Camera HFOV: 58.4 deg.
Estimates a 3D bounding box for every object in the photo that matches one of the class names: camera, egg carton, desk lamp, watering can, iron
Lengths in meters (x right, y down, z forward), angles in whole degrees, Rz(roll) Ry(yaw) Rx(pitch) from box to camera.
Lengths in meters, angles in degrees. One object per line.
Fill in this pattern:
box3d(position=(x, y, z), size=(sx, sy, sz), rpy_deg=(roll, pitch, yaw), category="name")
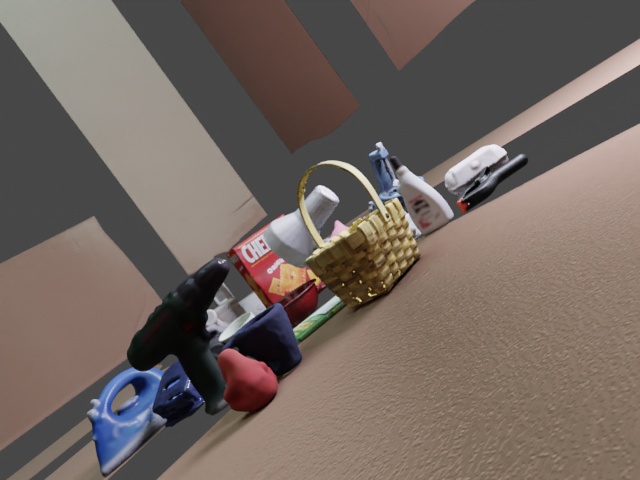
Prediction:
box3d(position=(-0.237, 0.249, 1.262), size=(0.143, 0.101, 0.137), rpy_deg=(-36, 3, -7), category="camera")
box3d(position=(0.355, -0.157, 1.306), size=(0.150, 0.069, 0.107), rpy_deg=(-35, 3, 9), category="egg carton")
box3d(position=(0.011, 0.004, 1.227), size=(0.203, 0.213, 0.118), rpy_deg=(-34, 3, 18), category="desk lamp")
box3d(position=(-0.240, 0.184, 1.408), size=(0.101, 0.194, 0.172), rpy_deg=(-36, 3, -15), category="watering can")
box3d(position=(-0.388, 0.338, 1.153), size=(0.118, 0.141, 0.259), rpy_deg=(-34, 3, 25), category="iron")

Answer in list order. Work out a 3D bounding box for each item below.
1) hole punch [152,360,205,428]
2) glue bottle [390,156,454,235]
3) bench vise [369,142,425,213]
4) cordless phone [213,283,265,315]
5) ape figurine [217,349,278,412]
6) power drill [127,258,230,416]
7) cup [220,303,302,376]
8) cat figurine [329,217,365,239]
box3d(position=(-0.265, 0.285, 1.091), size=(0.108, 0.091, 0.101), rpy_deg=(-34, 3, 22), category="hole punch")
box3d(position=(0.193, -0.097, 1.162), size=(0.078, 0.173, 0.037), rpy_deg=(-33, 4, 34), category="glue bottle")
box3d(position=(0.170, -0.127, 1.451), size=(0.207, 0.220, 0.122), rpy_deg=(-33, 4, 39), category="bench vise")
box3d(position=(-0.219, 0.164, 1.583), size=(0.148, 0.185, 0.094), rpy_deg=(-37, 4, -23), category="cordless phone")
box3d(position=(-0.106, 0.190, 0.795), size=(0.078, 0.092, 0.076), rpy_deg=(-37, 3, -22), category="ape figurine")
box3d(position=(-0.193, 0.171, 0.946), size=(0.229, 0.208, 0.075), rpy_deg=(-35, 3, 6), category="power drill")
box3d(position=(-0.082, 0.166, 0.868), size=(0.118, 0.095, 0.091), rpy_deg=(-37, 3, -19), category="cup")
box3d(position=(0.086, -0.009, 1.526), size=(0.128, 0.118, 0.067), rpy_deg=(-35, 3, 7), category="cat figurine")
